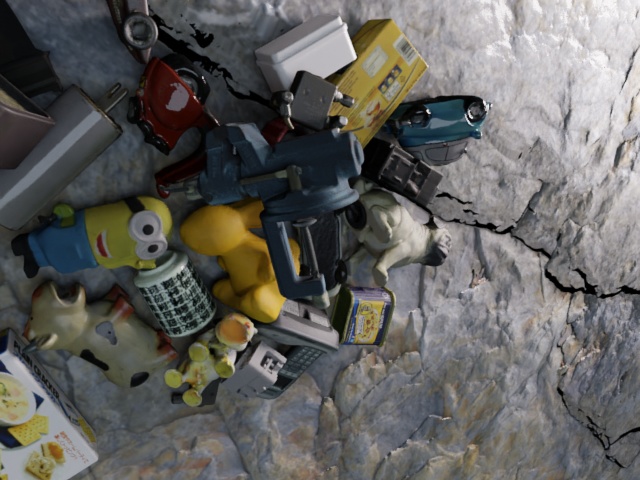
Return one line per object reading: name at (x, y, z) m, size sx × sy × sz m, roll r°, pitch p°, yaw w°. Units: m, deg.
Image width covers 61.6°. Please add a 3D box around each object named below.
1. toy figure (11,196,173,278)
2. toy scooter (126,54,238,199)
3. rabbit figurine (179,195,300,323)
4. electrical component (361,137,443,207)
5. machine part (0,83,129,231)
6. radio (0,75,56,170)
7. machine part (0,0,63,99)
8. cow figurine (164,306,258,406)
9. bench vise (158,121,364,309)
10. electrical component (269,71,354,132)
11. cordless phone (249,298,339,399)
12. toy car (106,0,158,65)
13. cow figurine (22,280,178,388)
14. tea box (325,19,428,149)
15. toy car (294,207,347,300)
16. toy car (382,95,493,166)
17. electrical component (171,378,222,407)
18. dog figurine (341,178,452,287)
toy figure at (-0.275, -0.008, 0.667) m, size 0.180 × 0.089 × 0.082 m, roll -12°, pitch 146°, yaw -12°
toy scooter at (-0.176, -0.129, 0.673) m, size 0.135 × 0.075 × 0.183 m, roll -43°, pitch 128°, yaw -10°
rabbit figurine at (-0.106, 0.009, 0.736) m, size 0.173 × 0.122 × 0.162 m, roll 40°, pitch 84°, yaw -30°
electrical component at (0.116, -0.102, 0.807) m, size 0.134 × 0.115 × 0.058 m, roll 26°, pitch 98°, yaw -30°
machine part at (-0.315, -0.094, 0.617) m, size 0.243 × 0.079 × 0.079 m, roll -45°, pitch 122°, yaw -4°
radio at (-0.376, -0.164, 0.493) m, size 0.229 × 0.131 × 0.073 m, roll 40°, pitch 90°, yaw -12°
machine part at (-0.336, -0.216, 0.570) m, size 0.084 × 0.039 × 0.138 m, roll -11°, pitch 115°, yaw 12°
cow figurine at (-0.141, 0.150, 0.758) m, size 0.068 × 0.098 × 0.167 m, roll 43°, pitch 114°, yaw -5°
bench vise at (-0.047, -0.026, 0.639) m, size 0.224 × 0.129 × 0.240 m, roll -13°, pitch 103°, yaw 2°
electrical component at (-0.009, -0.164, 0.666) m, size 0.102 × 0.045 × 0.078 m, roll 25°, pitch 94°, yaw -28°
cordless phone at (-0.074, 0.176, 0.846) m, size 0.146 × 0.089 × 0.184 m, roll 26°, pitch 115°, yaw -32°
toy car at (-0.212, -0.297, 0.585) m, size 0.053 × 0.089 × 0.201 m, roll -8°, pitch 114°, yaw -24°
cow figurine at (-0.296, 0.124, 0.708) m, size 0.127 × 0.086 × 0.194 m, roll -44°, pitch 123°, yaw -13°
tea box at (0.060, -0.215, 0.764) m, size 0.169 × 0.068 × 0.098 m, roll -49°, pitch 122°, yaw -1°
toy car at (-0.002, -0.002, 0.822) m, size 0.073 × 0.056 × 0.201 m, roll -9°, pitch 111°, yaw -17°
toy car at (0.178, -0.163, 0.816) m, size 0.162 × 0.109 × 0.102 m, roll -15°, pitch 110°, yaw -19°
electrical component at (-0.181, 0.230, 0.837) m, size 0.094 × 0.021 × 0.063 m, roll 5°, pitch 107°, yaw -29°
dog figurine at (0.130, -0.027, 0.865) m, size 0.190 × 0.121 × 0.172 m, roll -20°, pitch 121°, yaw -34°
